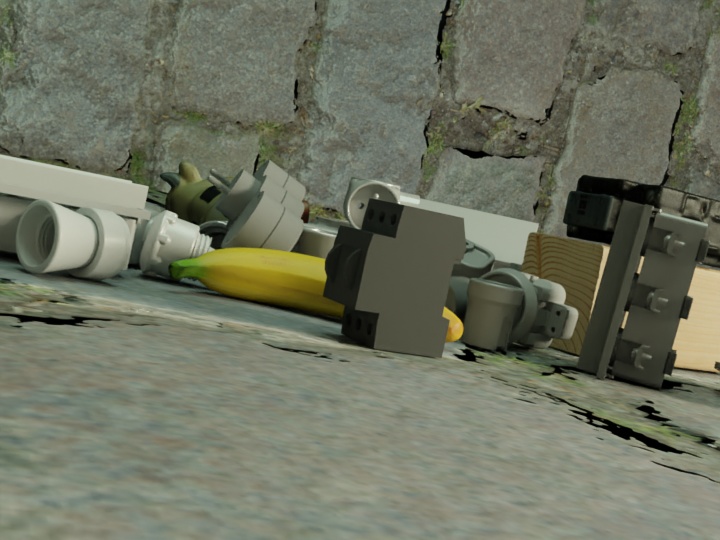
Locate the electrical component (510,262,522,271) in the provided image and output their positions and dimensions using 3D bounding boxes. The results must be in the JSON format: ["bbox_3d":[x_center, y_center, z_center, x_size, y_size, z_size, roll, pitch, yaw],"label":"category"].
[{"bbox_3d":[0.198,0.034,1.020,0.113,0.057,0.078,10,4,-32],"label":"electrical component"}]

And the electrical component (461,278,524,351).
[{"bbox_3d":[0.094,0.032,0.777,0.040,0.046,0.040,12,4,-1],"label":"electrical component"}]

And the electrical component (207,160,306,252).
[{"bbox_3d":[-0.086,-0.051,0.822,0.074,0.052,0.138,37,16,-14],"label":"electrical component"}]

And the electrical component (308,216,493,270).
[{"bbox_3d":[0.033,-0.007,1.067,0.186,0.060,0.105,13,4,12],"label":"electrical component"}]

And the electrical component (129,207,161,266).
[{"bbox_3d":[-0.161,-0.024,0.813,0.079,0.043,0.077,14,2,10],"label":"electrical component"}]

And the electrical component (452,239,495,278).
[{"bbox_3d":[0.065,-0.002,0.968,0.095,0.059,0.054,27,26,17],"label":"electrical component"}]

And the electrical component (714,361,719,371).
[{"bbox_3d":[0.306,0.070,0.761,0.079,0.063,0.121,12,4,6],"label":"electrical component"}]

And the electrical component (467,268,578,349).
[{"bbox_3d":[0.119,0.029,0.823,0.078,0.058,0.057,20,6,37],"label":"electrical component"}]

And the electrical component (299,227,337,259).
[{"bbox_3d":[-0.029,-0.001,0.807,0.045,0.055,0.045,12,4,-1],"label":"electrical component"}]

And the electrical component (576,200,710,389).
[{"bbox_3d":[0.202,0.018,0.759,0.063,0.121,0.079,16,4,15],"label":"electrical component"}]

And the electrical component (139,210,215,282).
[{"bbox_3d":[-0.122,-0.011,0.762,0.062,0.048,0.048,20,2,-11],"label":"electrical component"}]

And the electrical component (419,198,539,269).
[{"bbox_3d":[0.090,-0.022,1.173,0.186,0.060,0.105,13,30,13],"label":"electrical component"}]

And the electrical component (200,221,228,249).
[{"bbox_3d":[-0.113,-0.018,0.873,0.045,0.045,0.055,12,3,3],"label":"electrical component"}]

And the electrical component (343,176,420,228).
[{"bbox_3d":[0.026,-0.049,0.902,0.079,0.044,0.077,12,4,-4],"label":"electrical component"}]

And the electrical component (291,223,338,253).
[{"bbox_3d":[0.000,0.000,0.882,0.109,0.056,0.109,13,4,13],"label":"electrical component"}]

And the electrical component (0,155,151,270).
[{"bbox_3d":[-0.211,-0.038,0.712,0.121,0.063,0.079,10,4,-28],"label":"electrical component"}]

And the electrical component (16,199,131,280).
[{"bbox_3d":[-0.175,-0.018,0.661,0.045,0.045,0.055,15,4,39],"label":"electrical component"}]
